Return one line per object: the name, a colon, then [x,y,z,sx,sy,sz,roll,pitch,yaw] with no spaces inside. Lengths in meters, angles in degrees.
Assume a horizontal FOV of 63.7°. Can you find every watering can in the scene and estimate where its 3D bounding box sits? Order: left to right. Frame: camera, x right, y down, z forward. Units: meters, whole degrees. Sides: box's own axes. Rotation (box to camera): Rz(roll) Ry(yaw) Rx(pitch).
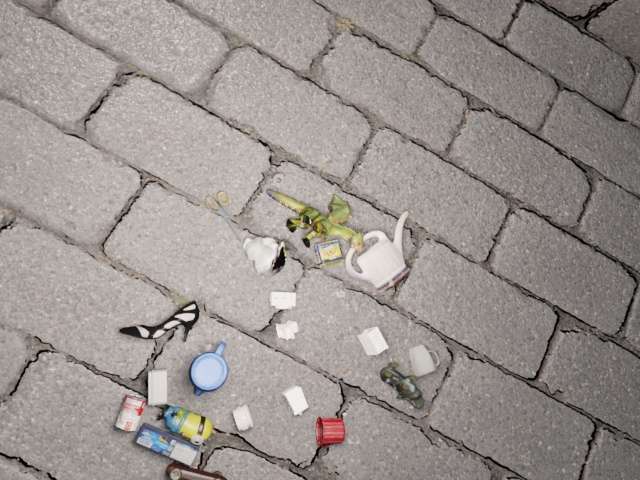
watering can: [0.261,0.053,1.966,0.351,0.103,0.224,-35,89,-18]

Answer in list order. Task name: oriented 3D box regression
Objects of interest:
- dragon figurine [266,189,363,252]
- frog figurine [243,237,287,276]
dragon figurine: [0.006,-0.098,1.949,0.246,0.119,0.415,-27,65,-39]
frog figurine: [-0.206,0.055,1.873,0.160,0.122,0.138,11,83,26]
